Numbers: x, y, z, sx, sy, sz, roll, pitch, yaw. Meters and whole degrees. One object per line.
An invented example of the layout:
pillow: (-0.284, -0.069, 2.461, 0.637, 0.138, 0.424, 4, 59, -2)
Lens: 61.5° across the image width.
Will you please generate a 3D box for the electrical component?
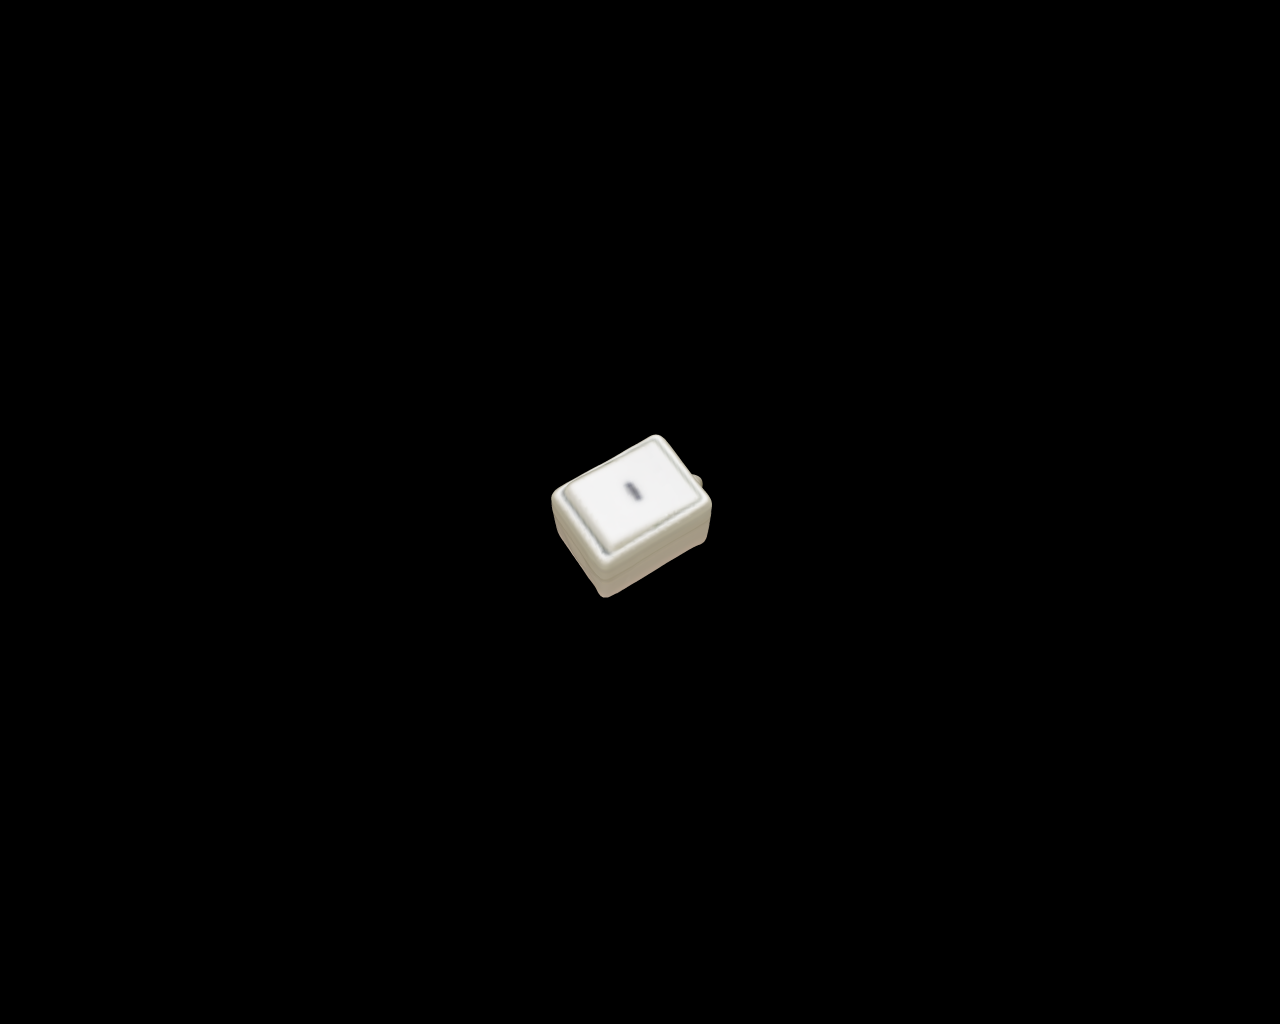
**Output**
electrical component: (0.001, -0.003, 0.650, 0.096, 0.062, 0.061, -30, -23, -14)
